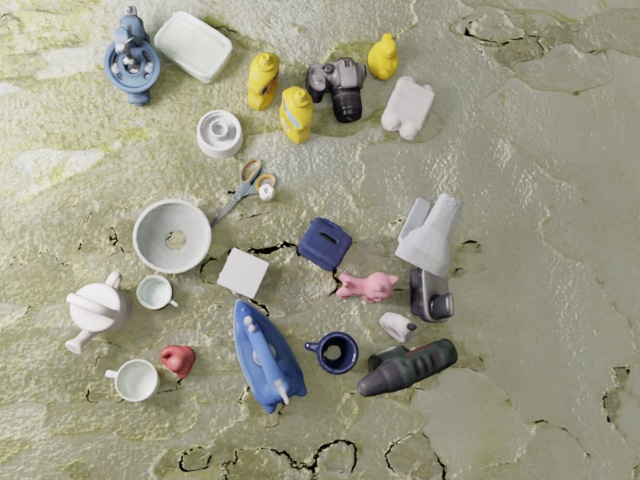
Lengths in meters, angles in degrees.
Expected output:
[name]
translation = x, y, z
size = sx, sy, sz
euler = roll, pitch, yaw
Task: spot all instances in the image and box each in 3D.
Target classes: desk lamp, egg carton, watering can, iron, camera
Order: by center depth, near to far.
[watering can]
translation = -0.455, 0.146, 1.168
size = 0.101, 0.194, 0.173
euler = 3, 80, -6
[iron]
translation = -0.122, 0.239, 1.222
size = 0.119, 0.141, 0.258
euler = -27, 85, -11
[desk lamp]
translation = 0.243, -0.013, 1.274
size = 0.118, 0.213, 0.203
euler = 25, 78, -2
[camera]
translation = 0.046, -0.354, 1.363
size = 0.143, 0.100, 0.137
euler = -7, 81, -8
[egg carton]
translation = 0.217, -0.321, 1.396
size = 0.107, 0.069, 0.150
euler = 24, 78, -3

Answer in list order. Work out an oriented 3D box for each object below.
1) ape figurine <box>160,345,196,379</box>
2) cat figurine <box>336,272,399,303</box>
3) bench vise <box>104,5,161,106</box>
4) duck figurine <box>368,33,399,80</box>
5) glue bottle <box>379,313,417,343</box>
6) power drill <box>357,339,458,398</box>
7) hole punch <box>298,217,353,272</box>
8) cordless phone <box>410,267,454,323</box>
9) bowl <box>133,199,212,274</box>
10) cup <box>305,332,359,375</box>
[ape figurine]
translation = -0.304, 0.259, 1.221
size = 0.076, 0.092, 0.078
euler = -20, 83, -10
[cat figurine]
translation = 0.108, 0.104, 1.287
size = 0.128, 0.117, 0.067
euler = 5, 80, -6
[bench vise]
translation = -0.427, -0.424, 1.253
size = 0.121, 0.219, 0.207
euler = -22, 84, -10
[duck figurine]
translation = 0.161, -0.453, 1.402
size = 0.077, 0.086, 0.104
euler = 4, 80, -6
[glue bottle]
translation = 0.181, 0.190, 1.253
size = 0.078, 0.173, 0.037
euler = 40, 78, 1
[power drill]
translation = 0.170, 0.274, 1.220
size = 0.230, 0.208, 0.075
euler = -20, 83, -10
[hole punch]
translation = 0.012, 0.005, 1.304
size = 0.108, 0.091, 0.101
euler = 31, 78, -1
[cordless phone]
translation = 0.267, 0.110, 1.271
size = 0.094, 0.185, 0.147
euler = -4, 81, -8
[bowl]
translation = -0.322, -0.004, 1.271
size = 0.167, 0.074, 0.167
euler = 1, 80, -7
[cup]
translation = 0.020, 0.246, 1.263
size = 0.118, 0.095, 0.092
euler = 13, 79, -5
